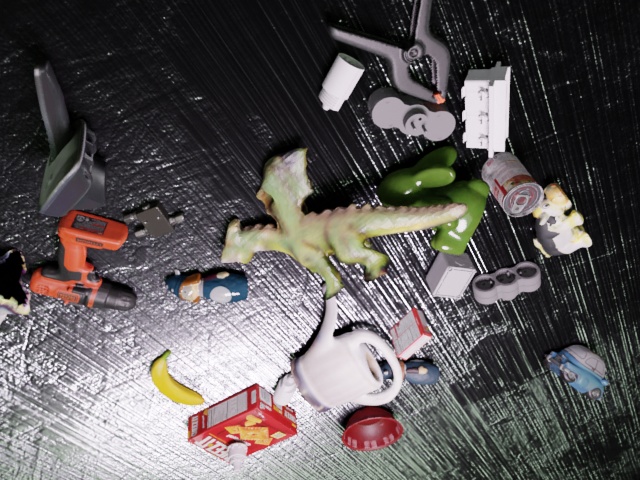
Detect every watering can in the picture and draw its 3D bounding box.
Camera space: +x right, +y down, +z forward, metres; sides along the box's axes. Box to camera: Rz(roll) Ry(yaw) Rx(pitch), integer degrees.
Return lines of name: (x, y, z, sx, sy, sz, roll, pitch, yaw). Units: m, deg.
watering can: (0.032, 0.251, 1.114, 0.223, 0.106, 0.343, -30, 113, 15)

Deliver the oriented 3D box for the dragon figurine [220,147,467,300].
dragon figurine: (0.003, -0.042, 0.843, 0.406, 0.125, 0.240, -30, 113, 26)

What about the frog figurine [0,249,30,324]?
frog figurine: (-0.585, 0.097, 0.876, 0.158, 0.124, 0.137, -23, 96, 21)
